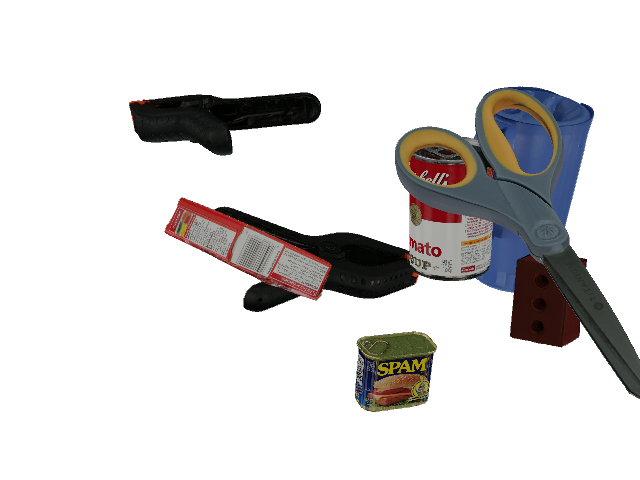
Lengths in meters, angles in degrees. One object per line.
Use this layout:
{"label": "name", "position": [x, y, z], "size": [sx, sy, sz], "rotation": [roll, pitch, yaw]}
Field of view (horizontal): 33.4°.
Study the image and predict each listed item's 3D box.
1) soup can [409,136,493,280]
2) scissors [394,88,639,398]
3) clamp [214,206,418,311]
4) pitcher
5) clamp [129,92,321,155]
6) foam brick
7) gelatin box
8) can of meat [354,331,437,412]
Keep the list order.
{"label": "soup can", "position": [0.105, -0.026, 0.863], "size": [0.068, 0.102, 0.068], "rotation": [-1, 21, 0]}
{"label": "scissors", "position": [0.088, -0.003, 0.511], "size": [0.096, 0.201, 0.016], "rotation": [-7, -43, 6]}
{"label": "clamp", "position": [0.003, 0.026, 1.030], "size": [0.209, 0.036, 0.164], "rotation": [8, 29, -15]}
{"label": "pitcher", "position": [0.245, -0.058, 1.324], "size": [0.149, 0.243, 0.145], "rotation": [4, 27, 0]}
{"label": "clamp", "position": [-0.086, -0.102, 0.878], "size": [0.120, 0.039, 0.172], "rotation": [-16, 22, -40]}
{"label": "foam brick", "position": [0.213, 0.054, 0.997], "size": [0.053, 0.078, 0.051], "rotation": [9, 15, 31]}
{"label": "gelatin box", "position": [-0.047, 0.006, 0.711], "size": [0.073, 0.030, 0.089], "rotation": [23, -2, 45]}
{"label": "can of meat", "position": [0.096, 0.172, 1.400], "size": [0.102, 0.084, 0.057], "rotation": [-4, 25, -18]}
